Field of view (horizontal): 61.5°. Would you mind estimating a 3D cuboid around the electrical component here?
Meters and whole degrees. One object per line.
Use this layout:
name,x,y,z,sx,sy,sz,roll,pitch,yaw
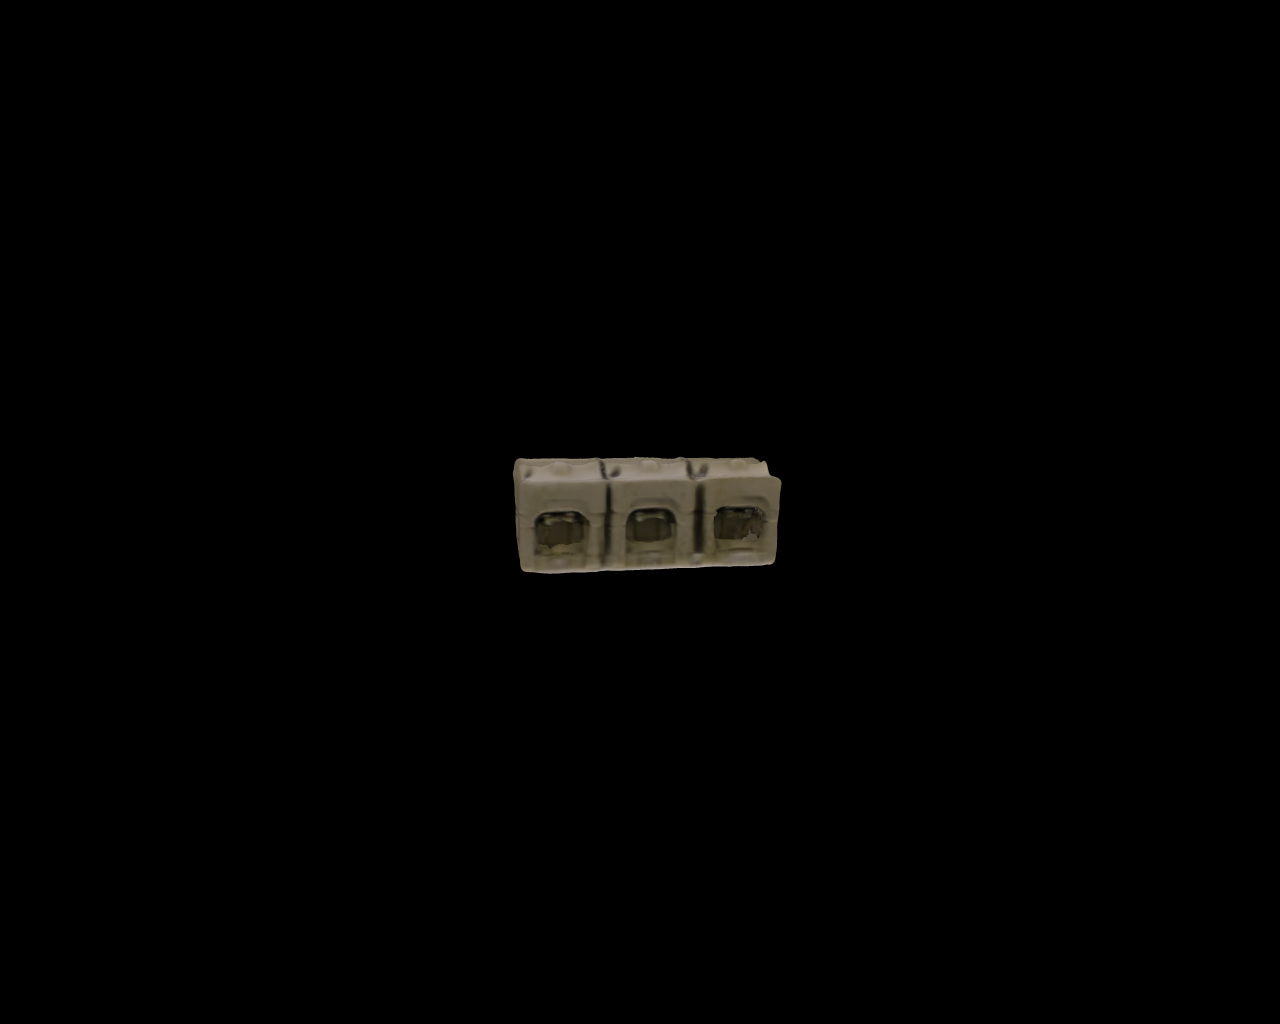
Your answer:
electrical component,0.001,-0.003,0.650,0.150,0.061,0.089,-1,8,-9
